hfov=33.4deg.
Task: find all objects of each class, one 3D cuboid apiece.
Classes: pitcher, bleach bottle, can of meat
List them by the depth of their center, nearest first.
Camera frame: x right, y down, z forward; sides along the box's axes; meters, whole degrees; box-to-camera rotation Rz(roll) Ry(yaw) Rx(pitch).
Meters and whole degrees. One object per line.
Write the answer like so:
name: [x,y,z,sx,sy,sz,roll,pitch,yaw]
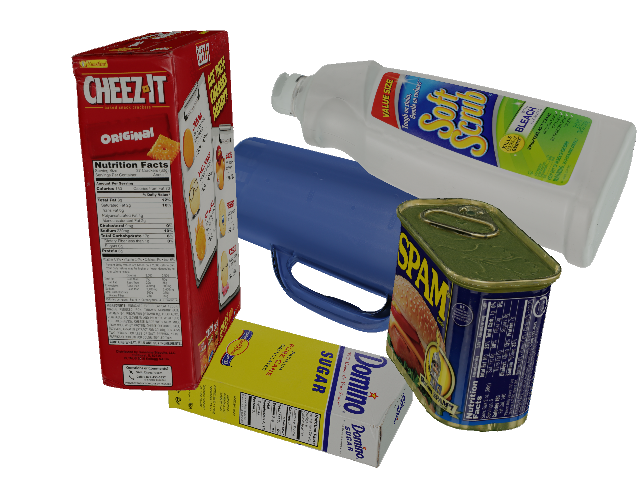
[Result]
can of meat: [0.072,0.036,0.538,0.057,0.084,0.102,-2,24,-16]
bleach bottle: [0.078,-0.066,0.732,0.251,0.102,0.068,18,-35,21]
pitcher: [0.011,-0.016,1.096,0.243,0.145,0.149,18,25,21]

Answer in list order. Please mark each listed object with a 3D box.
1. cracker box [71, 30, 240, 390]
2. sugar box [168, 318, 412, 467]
cracker box: [-0.104,-0.028,0.720,0.072,0.214,0.164,-1,15,7]
sugar box: [-0.022,0.113,0.838,0.176,0.048,0.093,10,28,17]
